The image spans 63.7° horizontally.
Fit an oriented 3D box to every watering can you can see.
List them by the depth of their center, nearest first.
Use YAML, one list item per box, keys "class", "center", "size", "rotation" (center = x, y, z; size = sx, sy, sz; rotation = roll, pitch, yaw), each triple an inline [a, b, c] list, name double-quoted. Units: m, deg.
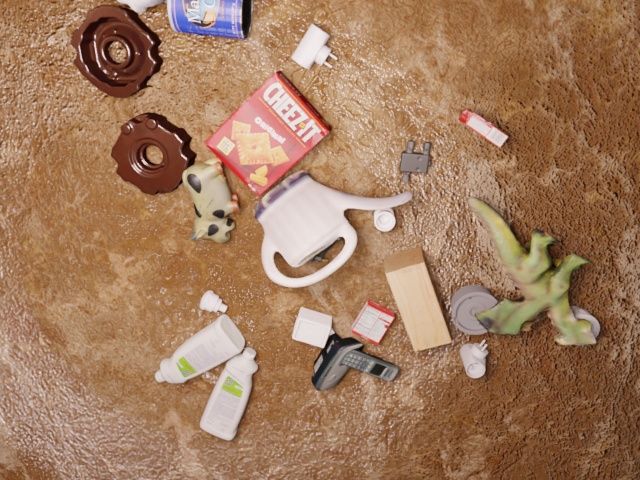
- class: "watering can"
  center: [0.003, -0.055, 1.088]
  size: [0.346, 0.104, 0.225]
  rotation: [-39, 82, 8]

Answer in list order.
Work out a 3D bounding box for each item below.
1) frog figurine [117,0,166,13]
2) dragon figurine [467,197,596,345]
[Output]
- class: "frog figurine"
  center: [-0.357, -0.505, 0.974]
  size: [0.159, 0.126, 0.134]
  rotation: [1, 130, -8]
- class: "dragon figurine"
  center: [0.426, 0.099, 1.095]
  size: [0.409, 0.123, 0.241]
  rotation: [29, 97, -6]
